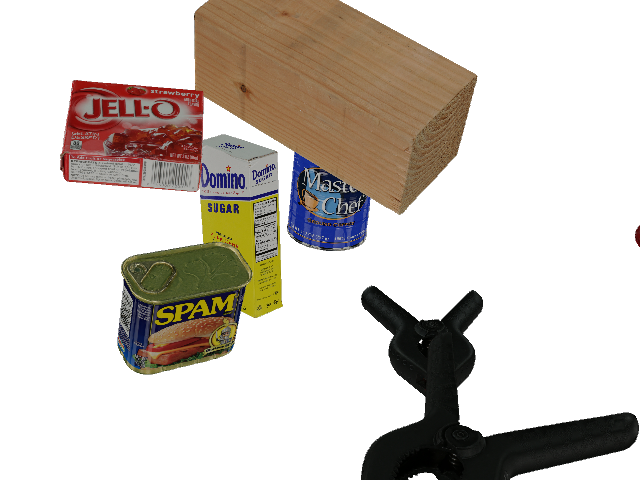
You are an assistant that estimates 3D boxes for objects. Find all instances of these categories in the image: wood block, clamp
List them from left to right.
[{"bbox_3d":[0.007,-0.123,0.841,0.206,0.091,0.090,32,56,19],"label":"wood block"},{"bbox_3d":[0.112,0.091,1.005,0.120,0.039,0.171,-7,31,-7],"label":"clamp"},{"bbox_3d":[0.087,0.136,0.712,0.209,0.036,0.165,-27,39,-35],"label":"clamp"}]

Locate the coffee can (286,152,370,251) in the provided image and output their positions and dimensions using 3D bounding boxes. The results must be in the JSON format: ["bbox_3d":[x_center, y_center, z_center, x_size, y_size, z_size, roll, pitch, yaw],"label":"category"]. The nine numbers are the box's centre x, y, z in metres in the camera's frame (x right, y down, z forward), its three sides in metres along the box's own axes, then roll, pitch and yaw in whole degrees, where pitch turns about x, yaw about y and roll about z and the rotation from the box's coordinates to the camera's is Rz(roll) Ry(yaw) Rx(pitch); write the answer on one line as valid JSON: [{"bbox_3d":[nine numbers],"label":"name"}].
[{"bbox_3d":[0.015,-0.072,1.323,0.103,0.140,0.103,5,28,-3],"label":"coffee can"}]

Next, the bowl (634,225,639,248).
[{"bbox_3d":[0.419,0.025,1.147,0.162,0.055,0.162,-1,25,0],"label":"bowl"}]

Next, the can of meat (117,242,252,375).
[{"bbox_3d":[-0.113,0.056,0.867,0.101,0.084,0.057,-10,43,-29],"label":"can of meat"}]

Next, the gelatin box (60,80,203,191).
[{"bbox_3d":[-0.122,-0.070,0.702,0.089,0.073,0.030,4,-44,-9],"label":"gelatin box"}]

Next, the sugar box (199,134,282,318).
[{"bbox_3d":[-0.085,-0.016,1.125,0.048,0.176,0.093,-22,29,-36],"label":"sugar box"}]
